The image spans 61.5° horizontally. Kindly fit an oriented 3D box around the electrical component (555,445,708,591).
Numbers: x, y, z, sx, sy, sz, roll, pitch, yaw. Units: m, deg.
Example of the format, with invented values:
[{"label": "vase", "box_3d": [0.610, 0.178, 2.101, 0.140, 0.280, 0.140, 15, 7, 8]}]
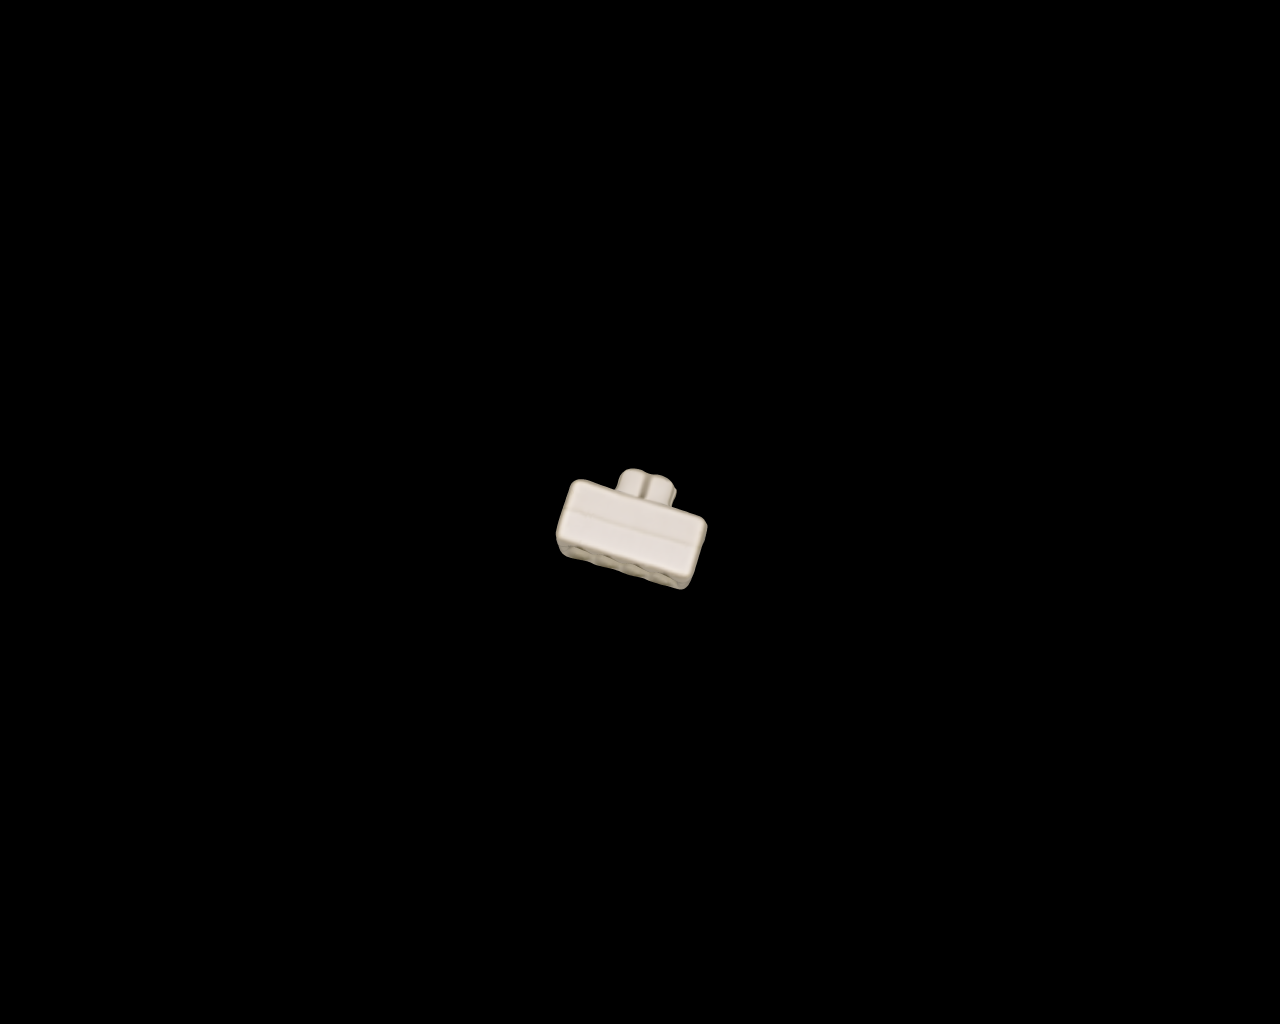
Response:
[{"label": "electrical component", "box_3d": [0.001, -0.003, 0.650, 0.083, 0.076, 0.047, 18, -11, 4]}]
